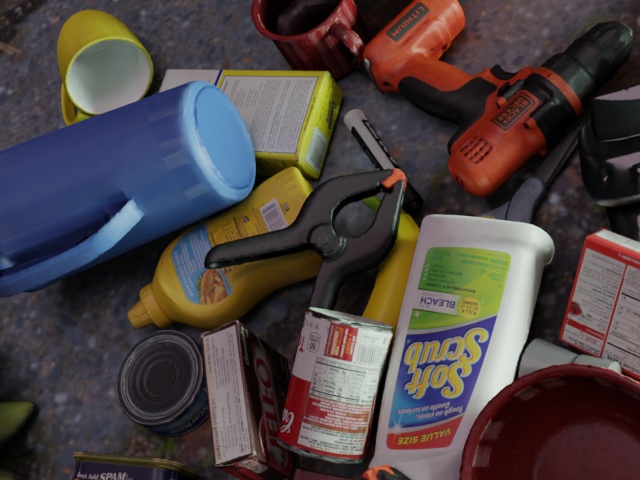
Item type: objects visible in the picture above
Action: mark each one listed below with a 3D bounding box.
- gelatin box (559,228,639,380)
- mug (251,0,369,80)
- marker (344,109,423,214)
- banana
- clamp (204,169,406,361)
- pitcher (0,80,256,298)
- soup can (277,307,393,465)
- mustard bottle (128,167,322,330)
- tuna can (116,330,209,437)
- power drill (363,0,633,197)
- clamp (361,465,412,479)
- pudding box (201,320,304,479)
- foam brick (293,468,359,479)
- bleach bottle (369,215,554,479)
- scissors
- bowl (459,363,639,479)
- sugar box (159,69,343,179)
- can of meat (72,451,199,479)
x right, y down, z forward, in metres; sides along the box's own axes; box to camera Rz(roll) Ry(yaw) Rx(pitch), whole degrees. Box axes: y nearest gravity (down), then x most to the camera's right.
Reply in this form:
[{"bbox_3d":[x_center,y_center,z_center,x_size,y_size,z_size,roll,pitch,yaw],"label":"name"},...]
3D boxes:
[{"bbox_3d":[0.216,0.046,0.756,0.073,0.030,0.089,25,120,32],"label":"gelatin box"},{"bbox_3d":[0.003,-0.192,0.970,0.117,0.081,0.093,37,83,34],"label":"mug"},{"bbox_3d":[0.055,-0.068,0.921,0.020,0.020,0.121,-34,56,5],"label":"marker"},{"bbox_3d":[0.046,0.054,0.856,0.070,0.037,0.197,-4,61,43],"label":"banana"},{"bbox_3d":[-0.006,0.001,0.843,0.120,0.039,0.171,39,83,5],"label":"clamp"},{"bbox_3d":[-0.183,-0.042,0.925,0.243,0.144,0.149,-19,78,24],"label":"pitcher"},{"bbox_3d":[0.012,0.106,0.786,0.069,0.068,0.102,13,90,29],"label":"soup can"},{"bbox_3d":[-0.081,0.022,0.912,0.192,0.058,0.096,-30,57,7],"label":"mustard bottle"},{"bbox_3d":[-0.128,0.120,0.898,0.086,0.033,0.086,-10,62,20],"label":"tuna can"},{"bbox_3d":[0.140,-0.144,0.892,0.184,0.057,0.188,-42,51,-4],"label":"power drill"},{"bbox_3d":[0.086,0.246,0.700,0.165,0.036,0.210,-21,75,20],"label":"clamp"},{"bbox_3d":[-0.051,0.131,0.824,0.039,0.090,0.113,-21,57,14],"label":"pudding box"},{"bbox_3d":[0.004,0.213,0.780,0.051,0.053,0.078,6,68,26],"label":"foam brick"},{"bbox_3d":[0.098,0.110,0.777,0.103,0.068,0.251,7,76,26],"label":"bleach bottle"},{"bbox_3d":[0.176,-0.022,0.845,0.202,0.016,0.096,-40,57,1],"label":"scissors"},{"bbox_3d":[0.177,0.164,0.711,0.162,0.055,0.162,-5,79,28],"label":"bowl"},{"bbox_3d":[-0.074,-0.109,0.986,0.176,0.048,0.093,5,68,30],"label":"sugar box"},{"bbox_3d":[-0.154,0.218,0.847,0.102,0.057,0.084,-1,66,23],"label":"can of meat"}]
